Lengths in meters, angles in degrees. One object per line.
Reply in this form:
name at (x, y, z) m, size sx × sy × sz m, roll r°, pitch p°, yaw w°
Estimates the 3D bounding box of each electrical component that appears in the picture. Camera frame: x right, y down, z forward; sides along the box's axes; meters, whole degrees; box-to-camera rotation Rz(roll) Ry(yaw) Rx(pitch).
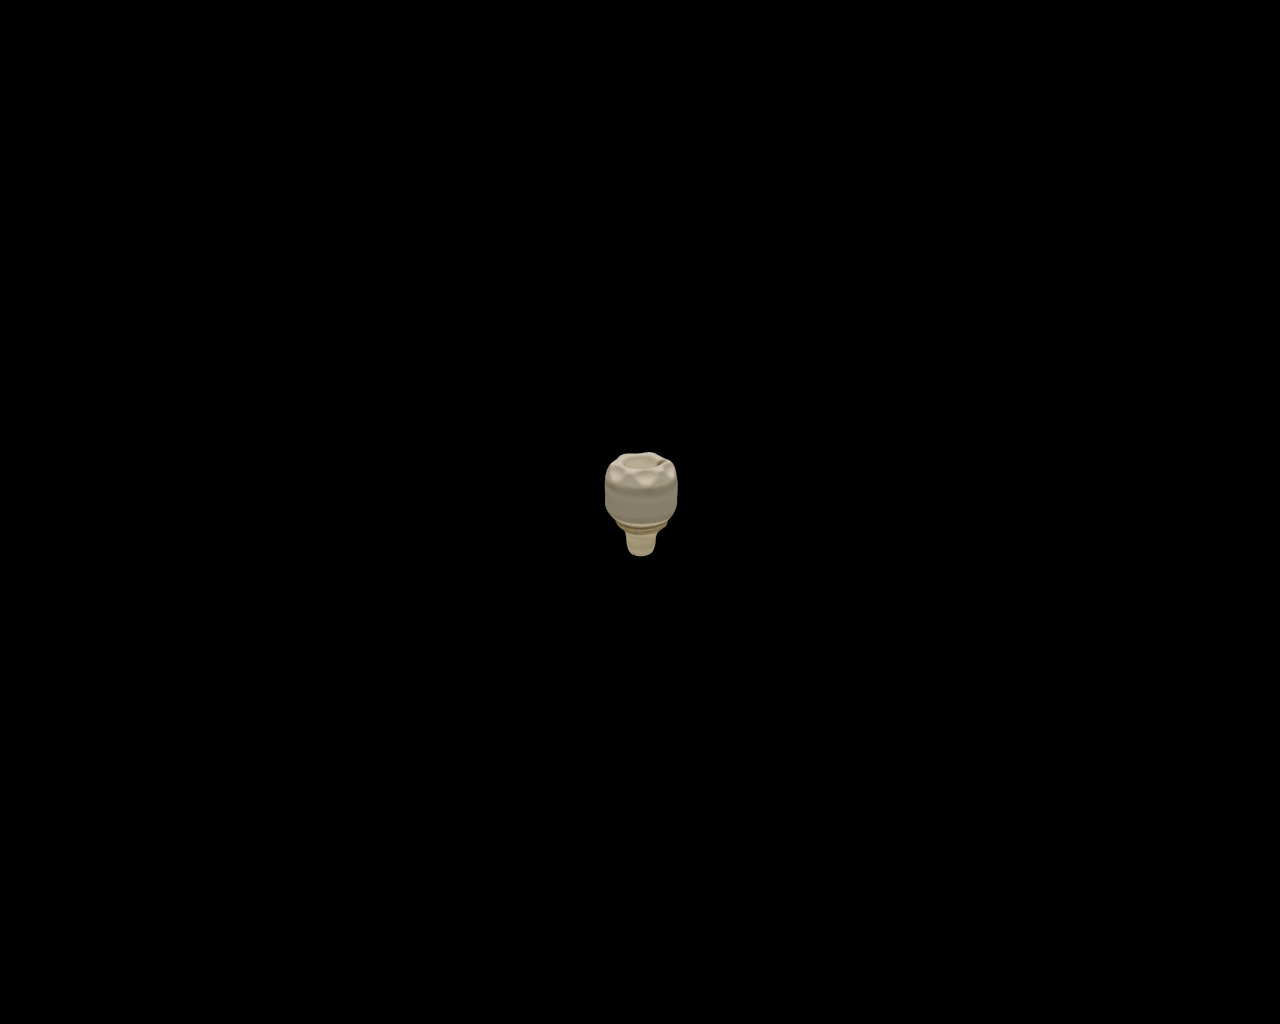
electrical component at (0.001, -0.003, 0.650) m, size 0.043 × 0.062 × 0.043 m, roll 0°, pitch 22°, yaw 0°
